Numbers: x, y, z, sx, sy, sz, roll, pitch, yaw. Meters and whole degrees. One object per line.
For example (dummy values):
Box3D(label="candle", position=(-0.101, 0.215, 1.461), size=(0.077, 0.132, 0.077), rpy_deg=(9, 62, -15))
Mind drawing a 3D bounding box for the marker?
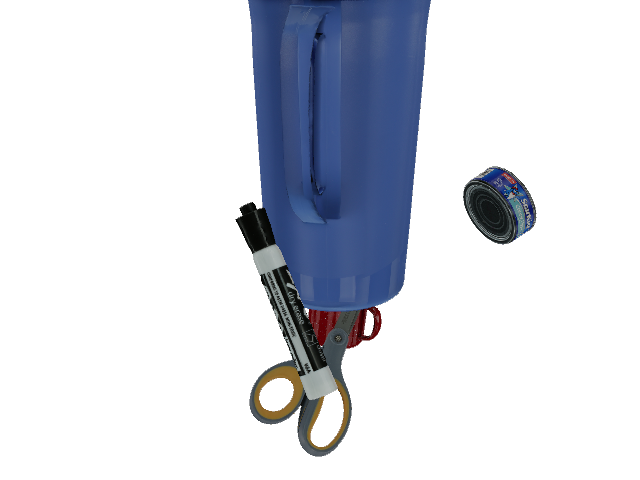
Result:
Box3D(label="marker", position=(-0.021, 0.035, 0.629), size=(0.020, 0.121, 0.020), rpy_deg=(-22, -2, -1))

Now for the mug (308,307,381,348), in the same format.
Box3D(label="mug", position=(0.035, 0.105, 1.512), size=(0.117, 0.081, 0.093), rpy_deg=(17, 23, 28))

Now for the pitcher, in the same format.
Box3D(label="pitcher", position=(0.009, -0.071, 0.796), size=(0.149, 0.243, 0.145), rpy_deg=(-11, 22, -28))

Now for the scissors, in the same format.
Box3D(label="scissors", position=(-0.005, 0.091, 0.934), size=(0.096, 0.201, 0.016), rpy_deg=(11, -33, -5))

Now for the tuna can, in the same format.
Box3D(label="tuna can", position=(0.203, -0.039, 1.218), size=(0.033, 0.086, 0.086), rpy_deg=(-32, 14, -24))
